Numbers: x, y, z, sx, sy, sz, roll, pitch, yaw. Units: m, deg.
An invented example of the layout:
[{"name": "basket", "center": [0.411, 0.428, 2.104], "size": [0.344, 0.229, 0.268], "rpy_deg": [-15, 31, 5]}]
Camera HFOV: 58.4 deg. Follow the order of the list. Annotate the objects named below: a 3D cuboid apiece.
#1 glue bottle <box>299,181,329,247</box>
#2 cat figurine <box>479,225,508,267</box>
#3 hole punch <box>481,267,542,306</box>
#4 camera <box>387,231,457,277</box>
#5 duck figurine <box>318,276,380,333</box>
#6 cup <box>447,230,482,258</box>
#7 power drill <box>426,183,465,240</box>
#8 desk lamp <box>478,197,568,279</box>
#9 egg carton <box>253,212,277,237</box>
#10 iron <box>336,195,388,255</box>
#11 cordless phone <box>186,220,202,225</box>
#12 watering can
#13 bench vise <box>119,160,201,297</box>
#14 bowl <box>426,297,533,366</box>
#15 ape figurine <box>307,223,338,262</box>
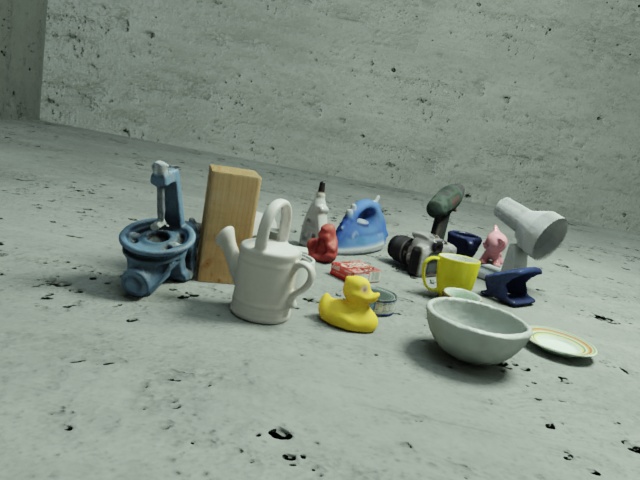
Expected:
[{"name": "glue bottle", "center": [-0.007, -0.062, 1.436], "size": [0.037, 0.173, 0.077], "rpy_deg": [0, 16, -39]}, {"name": "cat figurine", "center": [0.503, 0.014, 1.645], "size": [0.067, 0.118, 0.128], "rpy_deg": [14, 13, 18]}, {"name": "hole punch", "center": [0.433, 0.093, 1.300], "size": [0.109, 0.091, 0.100], "rpy_deg": [-1, 17, -42]}, {"name": "camera", "center": [0.249, 0.024, 1.431], "size": [0.144, 0.101, 0.136], "rpy_deg": [-2, 17, -43]}, {"name": "duck figurine", "center": [0.052, 0.101, 0.962], "size": [0.104, 0.086, 0.078], "rpy_deg": [13, 13, 13]}, {"name": "cup", "center": [0.378, 0.032, 1.517], "size": [0.091, 0.095, 0.117], "rpy_deg": [10, 12, -2]}, {"name": "power drill", "center": [0.346, -0.055, 1.614], "size": [0.075, 0.208, 0.230], "rpy_deg": [16, 14, 23]}, {"name": "desk lamp", "center": [0.489, 0.011, 1.425], "size": [0.118, 0.213, 0.202], "rpy_deg": [0, 16, -39]}, {"name": "egg carton", "center": [-0.177, -0.031, 1.397], "size": [0.107, 0.069, 0.151], "rpy_deg": [17, 14, 28]}, {"name": "iron", "center": [0.102, -0.045, 1.523], "size": [0.118, 0.141, 0.259], "rpy_deg": [16, 14, 24]}, {"name": "cordless phone", "center": [-0.245, -0.052, 1.168], "size": [0.148, 0.185, 0.094], "rpy_deg": [5, 14, -23]}, {"name": "watering can", "center": [-0.089, 0.027, 0.924], "size": [0.173, 0.194, 0.101], "rpy_deg": [10, 13, -1]}, {"name": "bench vise", "center": [-0.266, -0.030, 0.973], "size": [0.121, 0.220, 0.207], "rpy_deg": [9, 13, -7]}, {"name": "bowl", "center": [0.244, 0.153, 0.913], "size": [0.167, 0.075, 0.167], "rpy_deg": [10, 12, -2]}, {"name": "ape figurine", "center": [0.012, 0.005, 1.342], "size": [0.076, 0.092, 0.077], "rpy_deg": [1, 15, -35]}]
